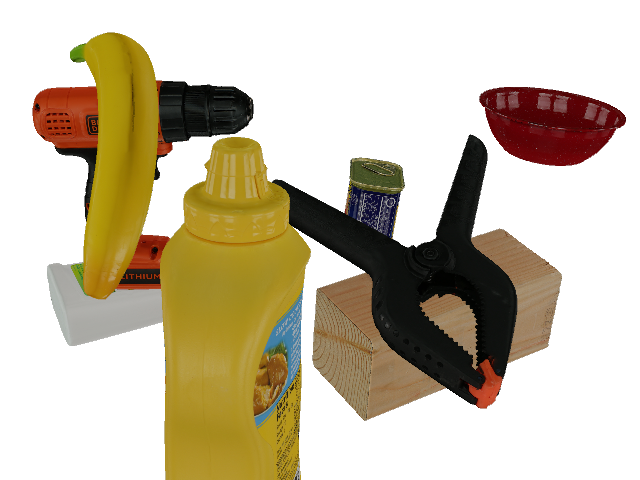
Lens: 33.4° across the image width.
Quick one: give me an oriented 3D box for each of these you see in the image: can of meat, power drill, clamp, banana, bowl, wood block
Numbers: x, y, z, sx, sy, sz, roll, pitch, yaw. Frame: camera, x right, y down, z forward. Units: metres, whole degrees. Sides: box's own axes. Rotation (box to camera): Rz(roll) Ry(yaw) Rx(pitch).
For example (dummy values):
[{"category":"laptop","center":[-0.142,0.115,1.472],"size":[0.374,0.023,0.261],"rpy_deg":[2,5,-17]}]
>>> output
[{"category":"can of meat","center":[0.053,-0.033,1.136],"size":[0.057,0.084,0.102],"rpy_deg":[8,20,-1]},{"category":"power drill","center":[-0.145,-0.049,0.927],"size":[0.184,0.188,0.057],"rpy_deg":[0,28,4]},{"category":"clamp","center":[0.059,0.018,0.704],"size":[0.164,0.210,0.036],"rpy_deg":[-9,-38,-8]},{"category":"banana","center":[-0.124,-0.061,0.652],"size":[0.037,0.198,0.070],"rpy_deg":[12,-39,-29]},{"category":"bowl","center":[0.253,-0.124,1.188],"size":[0.162,0.055,0.162],"rpy_deg":[5,23,-2]},{"category":"wood block","center":[0.104,0.071,0.962],"size":[0.205,0.090,0.091],"rpy_deg":[-17,38,-27]}]

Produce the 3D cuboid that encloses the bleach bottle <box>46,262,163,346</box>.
[{"category":"bleach bottle","center":[-0.174,0.047,1.212],"size":[0.250,0.068,0.103],"rpy_deg":[-13,36,-20]}]

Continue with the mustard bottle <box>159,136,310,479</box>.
[{"category":"mustard bottle","center":[-0.034,0.051,0.439],"size":[0.058,0.192,0.096],"rpy_deg":[7,24,11]}]
